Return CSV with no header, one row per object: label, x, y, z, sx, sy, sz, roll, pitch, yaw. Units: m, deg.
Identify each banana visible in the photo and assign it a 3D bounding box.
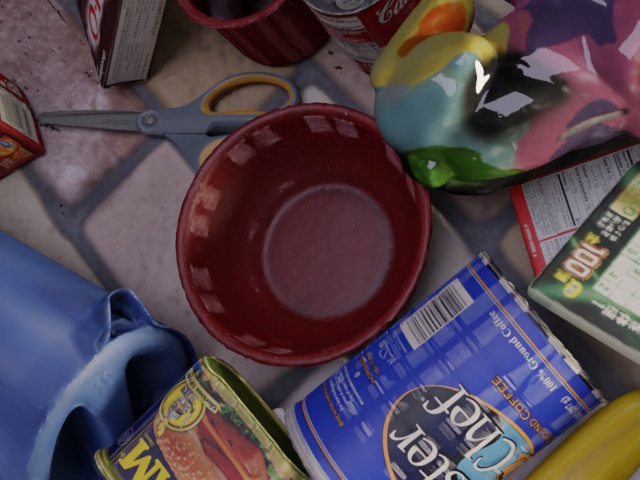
banana,0.115,0.139,0.561,0.198,0.069,0.037,-46,57,6

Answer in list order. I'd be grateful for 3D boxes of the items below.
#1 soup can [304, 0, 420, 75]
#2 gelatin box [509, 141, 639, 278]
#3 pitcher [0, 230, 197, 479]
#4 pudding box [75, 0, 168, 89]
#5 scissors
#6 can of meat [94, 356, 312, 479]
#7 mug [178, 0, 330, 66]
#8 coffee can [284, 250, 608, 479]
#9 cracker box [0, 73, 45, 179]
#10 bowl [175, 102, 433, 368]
soup can,0.032,-0.147,0.650,0.069,0.102,0.068,-6,74,19
gelatin box,0.160,-0.008,0.605,0.089,0.030,0.073,-19,69,15
pitcher,-0.209,0.070,0.680,0.243,0.145,0.149,29,74,28
pudding box,-0.136,-0.171,0.718,0.039,0.114,0.090,-11,67,-21
scissors,-0.106,-0.063,0.728,0.202,0.016,0.096,-10,72,18
can of meat,-0.058,0.126,0.583,0.084,0.057,0.102,-44,65,2
mug,-0.028,-0.172,0.691,0.117,0.081,0.093,-47,65,4
coffee can,0.066,0.089,0.575,0.140,0.102,0.103,-40,66,7
cracker box,-0.327,-0.063,0.732,0.214,0.164,0.072,-28,66,11
bowl,-0.004,0.001,0.651,0.162,0.055,0.162,-5,74,20
